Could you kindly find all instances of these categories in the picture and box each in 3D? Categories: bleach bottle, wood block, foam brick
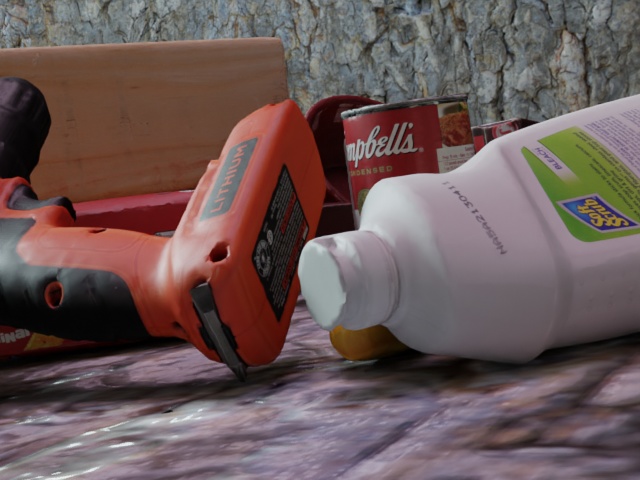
[{"bbox_3d":[0.103,-0.011,0.395,0.250,0.068,0.103,-11,42,-29],"label":"bleach bottle"},{"bbox_3d":[-0.127,-0.067,0.641,0.205,0.090,0.091,-9,3,-32],"label":"wood block"},{"bbox_3d":[-0.005,0.001,0.761,0.053,0.051,0.078,-7,3,-14],"label":"foam brick"}]

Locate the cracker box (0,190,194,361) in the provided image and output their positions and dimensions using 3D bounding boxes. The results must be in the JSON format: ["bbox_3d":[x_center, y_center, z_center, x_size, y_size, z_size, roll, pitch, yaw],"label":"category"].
[{"bbox_3d":[-0.122,0.015,0.603,0.164,0.072,0.214,-8,3,-9],"label":"cracker box"}]

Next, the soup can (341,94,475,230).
[{"bbox_3d":[0.051,-0.022,0.567,0.068,0.102,0.068,-8,3,0],"label":"soup can"}]

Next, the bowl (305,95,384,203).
[{"bbox_3d":[0.046,-0.048,0.904,0.161,0.162,0.055,-11,-32,-41],"label":"bowl"}]

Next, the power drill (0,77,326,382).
[{"bbox_3d":[-0.096,-0.010,0.433,0.188,0.057,0.184,-5,46,20],"label":"power drill"}]

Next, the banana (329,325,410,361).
[{"bbox_3d":[0.071,0.016,0.438,0.197,0.037,0.070,-10,3,-33],"label":"banana"}]

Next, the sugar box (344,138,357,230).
[{"bbox_3d":[0.069,-0.027,0.715,0.048,0.093,0.176,-7,4,19],"label":"sugar box"}]

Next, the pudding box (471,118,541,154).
[{"bbox_3d":[0.136,-0.036,0.734,0.039,0.090,0.113,-8,3,17],"label":"pudding box"}]
